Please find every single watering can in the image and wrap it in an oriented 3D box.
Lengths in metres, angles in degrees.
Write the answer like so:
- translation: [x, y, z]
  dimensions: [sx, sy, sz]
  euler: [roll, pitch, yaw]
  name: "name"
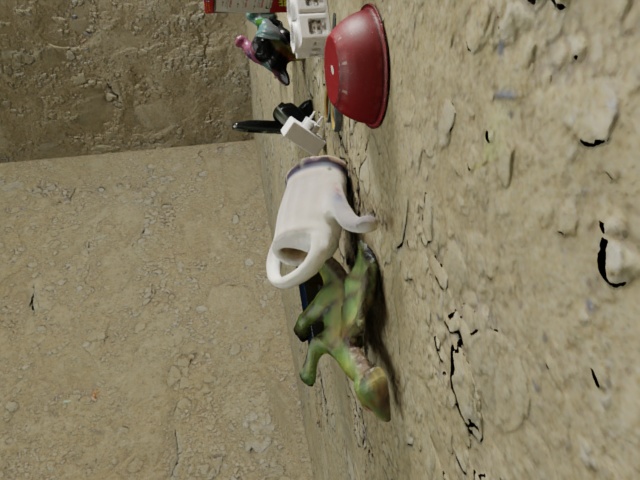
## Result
- translation: [0.003, -0.042, 0.844]
  dimensions: [0.342, 0.103, 0.229]
  euler: [-33, 41, 53]
  name: "watering can"

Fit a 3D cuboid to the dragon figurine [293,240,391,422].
- translation: [0.047, 0.093, 0.853]
  dimensions: [0.238, 0.122, 0.419]
  euler: [125, 144, -49]
  name: "dragon figurine"
